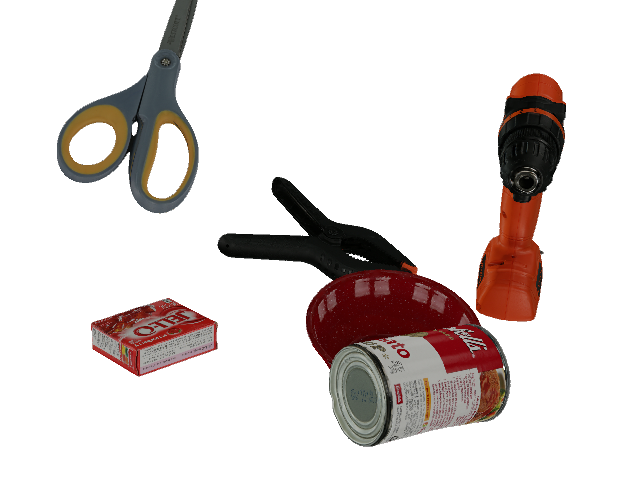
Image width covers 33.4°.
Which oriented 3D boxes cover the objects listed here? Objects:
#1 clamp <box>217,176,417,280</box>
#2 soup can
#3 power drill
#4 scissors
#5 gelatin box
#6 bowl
[{"bbox_3d":[0.001,0.008,1.165,0.210,0.036,0.164,27,36,15],"label":"clamp"},{"bbox_3d":[0.065,0.095,0.707,0.102,0.068,0.069,-6,3,-33],"label":"soup can"},{"bbox_3d":[0.169,-0.028,0.897,0.057,0.188,0.184,10,31,11],"label":"power drill"},{"bbox_3d":[-0.120,-0.107,0.692,0.096,0.202,0.016,0,-28,-11],"label":"scissors"},{"bbox_3d":[-0.148,0.084,0.952,0.089,0.030,0.073,-17,27,-40],"label":"gelatin box"},{"bbox_3d":[0.065,0.097,0.982,0.162,0.055,0.162,4,38,-3],"label":"bowl"}]
